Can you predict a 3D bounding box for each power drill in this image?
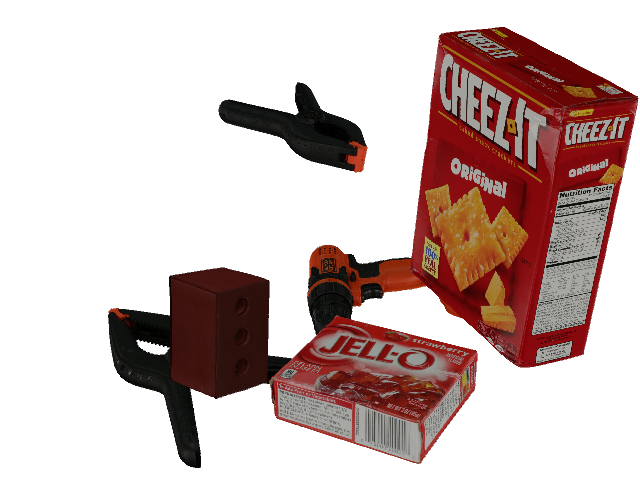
[{"bbox_3d":[0.078,0.057,1.230,0.187,0.057,0.184,-1,28,-1],"label":"power drill"}]

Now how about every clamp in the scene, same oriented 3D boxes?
[{"bbox_3d":[-0.024,-0.117,1.109,0.120,0.039,0.172,-19,37,-27],"label":"clamp"},{"bbox_3d":[-0.117,0.116,0.996,0.164,0.036,0.210,-23,42,-37],"label":"clamp"}]

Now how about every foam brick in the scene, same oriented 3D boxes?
[{"bbox_3d":[-0.072,0.063,0.754,0.051,0.078,0.052,12,17,42],"label":"foam brick"}]

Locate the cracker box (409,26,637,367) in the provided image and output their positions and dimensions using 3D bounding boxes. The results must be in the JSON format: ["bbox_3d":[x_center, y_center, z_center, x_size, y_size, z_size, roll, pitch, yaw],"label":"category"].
[{"bbox_3d":[0.144,-0.035,0.817,0.072,0.214,0.164,-11,32,-24],"label":"cracker box"}]

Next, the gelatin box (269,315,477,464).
[{"bbox_3d":[0.029,0.076,0.571,0.089,0.030,0.073,13,30,27],"label":"gelatin box"}]
